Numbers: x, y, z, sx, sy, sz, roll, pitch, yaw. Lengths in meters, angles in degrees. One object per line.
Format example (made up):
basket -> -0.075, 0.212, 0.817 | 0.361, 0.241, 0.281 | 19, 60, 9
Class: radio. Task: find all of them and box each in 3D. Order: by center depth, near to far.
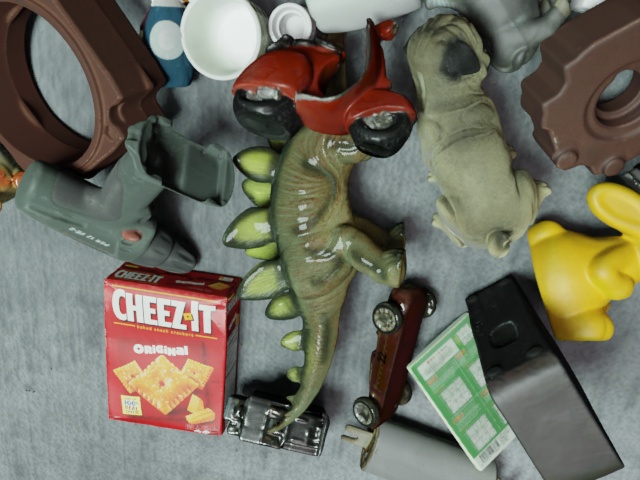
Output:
radio -> 0.224, 0.136, 0.575 | 0.073, 0.230, 0.131 | -32, 100, 15

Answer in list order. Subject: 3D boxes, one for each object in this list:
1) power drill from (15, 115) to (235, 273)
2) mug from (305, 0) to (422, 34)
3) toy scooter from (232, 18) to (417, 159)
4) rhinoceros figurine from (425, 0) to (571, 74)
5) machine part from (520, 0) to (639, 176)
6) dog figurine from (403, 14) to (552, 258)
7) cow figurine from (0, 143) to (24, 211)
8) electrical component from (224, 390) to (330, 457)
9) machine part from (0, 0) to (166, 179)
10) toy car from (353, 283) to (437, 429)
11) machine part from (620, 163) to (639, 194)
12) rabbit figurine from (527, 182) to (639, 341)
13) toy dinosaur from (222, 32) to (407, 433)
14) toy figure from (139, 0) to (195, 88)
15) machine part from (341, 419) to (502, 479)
power drill -> -0.184, -0.039, 0.583 | 0.207, 0.086, 0.232 | -20, 145, 41
mug -> 0.035, -0.254, 0.525 | 0.107, 0.109, 0.081 | -19, 68, 18
toy scooter -> 0.010, -0.156, 0.514 | 0.184, 0.075, 0.135 | 14, 77, 17
rhinoceros figurine -> 0.155, -0.255, 0.522 | 0.112, 0.073, 0.190 | -36, 103, 19
machine part -> 0.288, -0.145, 0.519 | 0.179, 0.056, 0.179 | -5, 133, -6
dog figurine -> 0.139, -0.096, 0.508 | 0.121, 0.172, 0.190 | -27, 136, 7
cow figurine -> -0.438, -0.125, 0.639 | 0.085, 0.127, 0.194 | -46, 121, -21
electrical component -> -0.058, 0.236, 0.707 | 0.134, 0.115, 0.058 | 14, 75, -1
machine part -> -0.285, -0.172, 0.582 | 0.201, 0.087, 0.200 | -24, 105, 32
toy car -> 0.089, 0.146, 0.674 | 0.053, 0.089, 0.202 | 26, 118, 34
machine part -> 0.376, -0.062, 0.542 | 0.139, 0.084, 0.039 | -17, 141, -20
rabbit figurine -> 0.325, 0.017, 0.577 | 0.173, 0.122, 0.162 | -13, 86, 33
toy dinosaur -> -0.001, -0.002, 0.605 | 0.199, 0.105, 0.470 | 0, 95, 12
toy figure -> -0.162, -0.246, 0.582 | 0.064, 0.058, 0.154 | -12, 116, -35
machine part -> 0.145, 0.301, 0.727 | 0.243, 0.079, 0.079 | 20, 111, -1
